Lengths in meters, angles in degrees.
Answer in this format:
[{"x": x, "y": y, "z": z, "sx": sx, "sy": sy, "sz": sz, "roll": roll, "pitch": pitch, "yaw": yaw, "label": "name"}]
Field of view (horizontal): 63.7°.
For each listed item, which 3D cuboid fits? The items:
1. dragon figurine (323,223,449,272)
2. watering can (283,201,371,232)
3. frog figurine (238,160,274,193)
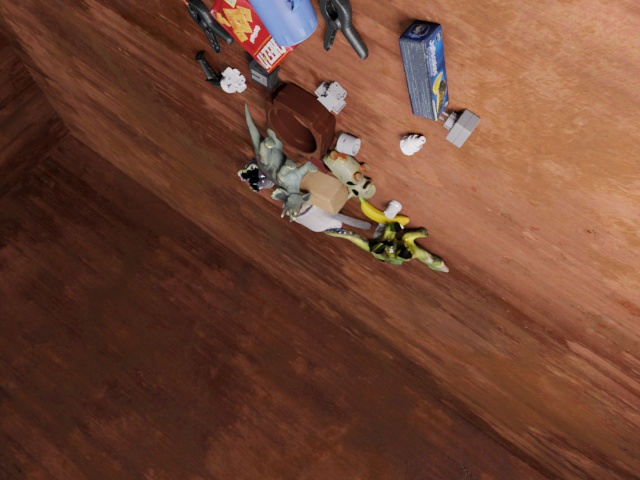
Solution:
[{"x": 0.220, "y": 0.038, "z": 1.684, "sx": 0.411, "sy": 0.124, "sz": 0.238, "roll": 11, "pitch": 158, "yaw": 9, "label": "dragon figurine"}, {"x": 0.006, "y": -0.095, "z": 1.881, "sx": 0.347, "sy": 0.105, "sz": 0.221, "roll": 2, "pitch": 156, "yaw": 46, "label": "watering can"}, {"x": -0.231, "y": -0.252, "z": 2.011, "sx": 0.138, "sy": 0.121, "sz": 0.160, "roll": 24, "pitch": -167, "yaw": 14, "label": "frog figurine"}]
